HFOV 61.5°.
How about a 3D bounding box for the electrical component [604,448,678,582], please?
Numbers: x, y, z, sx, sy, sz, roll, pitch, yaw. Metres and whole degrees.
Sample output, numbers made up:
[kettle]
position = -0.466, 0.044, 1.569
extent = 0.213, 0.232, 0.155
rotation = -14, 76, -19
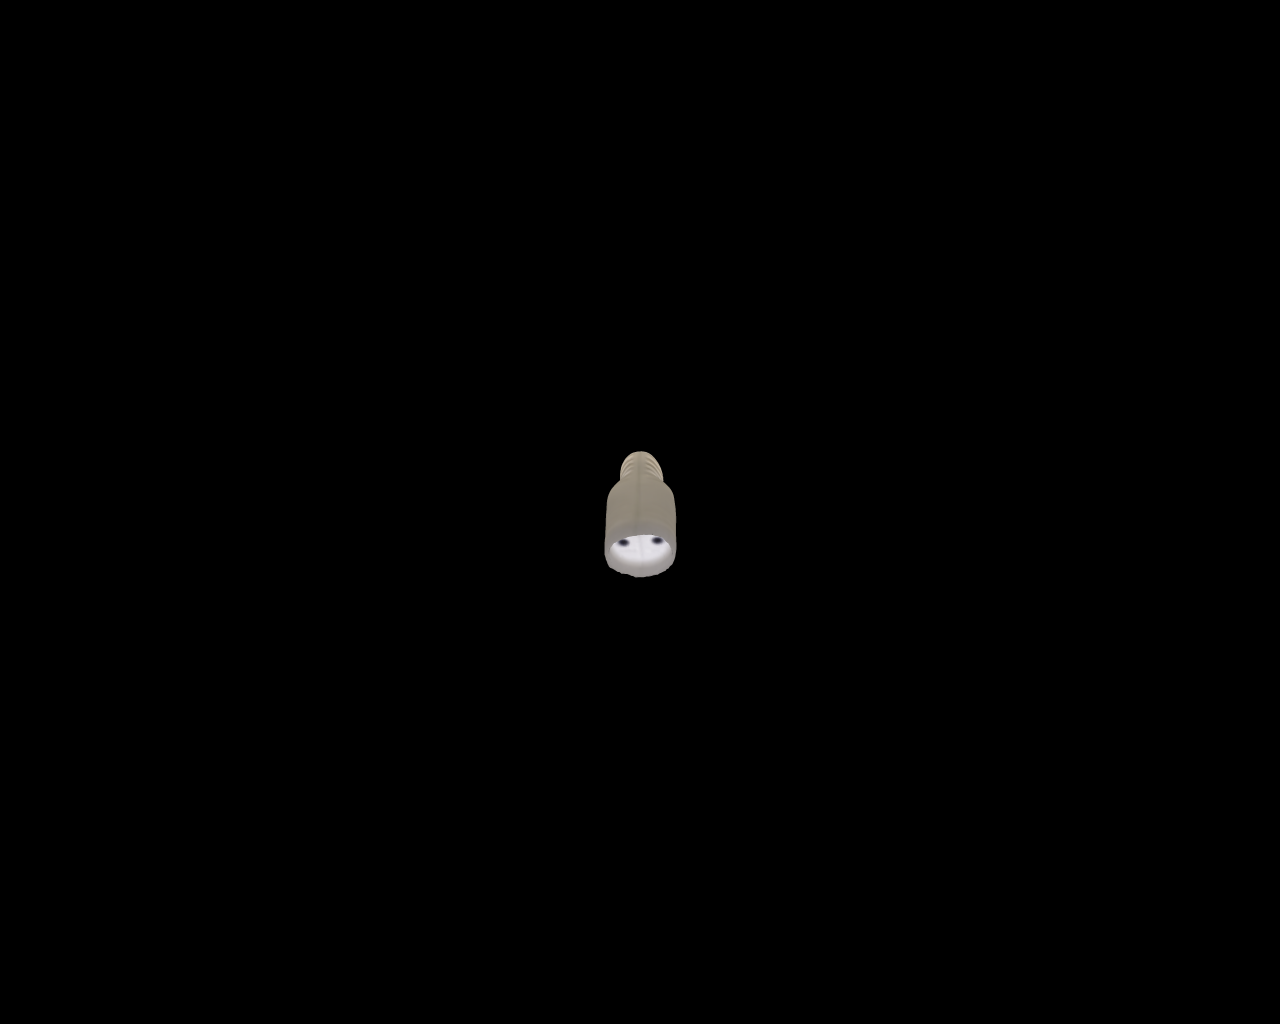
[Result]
[electrical component]
position = 0.001, -0.003, 0.650
extent = 0.043, 0.081, 0.043
rotation = 0, -43, 0
